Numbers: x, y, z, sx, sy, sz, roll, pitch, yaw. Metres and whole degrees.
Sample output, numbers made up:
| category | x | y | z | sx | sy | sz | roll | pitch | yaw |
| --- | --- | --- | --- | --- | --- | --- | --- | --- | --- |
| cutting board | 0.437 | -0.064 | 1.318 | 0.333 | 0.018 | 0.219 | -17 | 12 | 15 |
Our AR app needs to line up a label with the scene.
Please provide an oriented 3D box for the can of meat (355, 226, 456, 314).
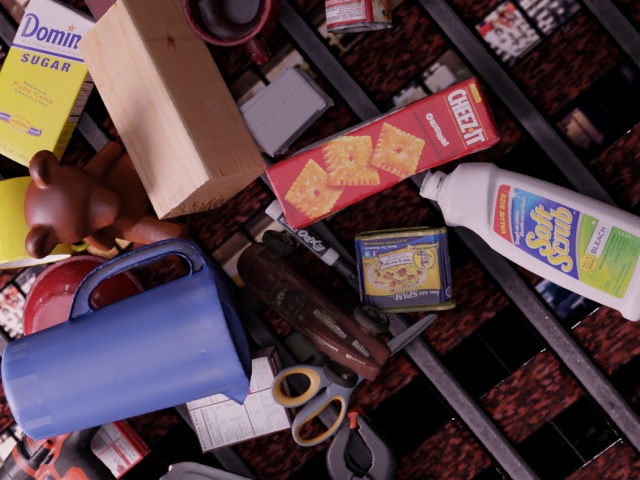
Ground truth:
| category | x | y | z | sx | sy | sz | roll | pitch | yaw |
| --- | --- | --- | --- | --- | --- | --- | --- | --- | --- |
| can of meat | 0.088 | 0.031 | 1.121 | 0.102 | 0.057 | 0.084 | -5 | 95 | 11 |

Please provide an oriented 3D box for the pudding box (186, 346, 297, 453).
| category | x | y | z | sx | sy | sz | roll | pitch | yaw |
| --- | --- | --- | --- | --- | --- | --- | --- | --- | --- |
| pudding box | -0.090 | 0.177 | 1.181 | 0.113 | 0.039 | 0.090 | -17 | 95 | 13 |

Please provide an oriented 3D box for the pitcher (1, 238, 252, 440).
| category | x | y | z | sx | sy | sz | roll | pitch | yaw |
| --- | --- | --- | --- | --- | --- | --- | --- | --- | --- |
| pitcher | -0.199 | 0.111 | 1.100 | 0.243 | 0.145 | 0.149 | -17 | 54 | 1 |

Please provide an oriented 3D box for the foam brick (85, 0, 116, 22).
| category | x | y | z | sx | sy | sz | roll | pitch | yaw |
| --- | --- | --- | --- | --- | --- | --- | --- | --- | --- |
| foam brick | -0.211 | -0.255 | 1.123 | 0.051 | 0.078 | 0.053 | -29 | 92 | 10 |

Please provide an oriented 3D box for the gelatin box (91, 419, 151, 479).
| category | x | y | z | sx | sy | sz | roll | pitch | yaw |
| --- | --- | --- | --- | --- | --- | --- | --- | --- | --- |
| gelatin box | -0.249 | 0.242 | 1.221 | 0.089 | 0.030 | 0.073 | -41 | 88 | 13 |

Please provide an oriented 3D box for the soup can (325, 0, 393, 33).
| category | x | y | z | sx | sy | sz | roll | pitch | yaw |
| --- | --- | --- | --- | --- | --- | --- | --- | --- | --- |
| soup can | 0.036 | -0.265 | 1.084 | 0.068 | 0.068 | 0.102 | -4 | 96 | 10 |

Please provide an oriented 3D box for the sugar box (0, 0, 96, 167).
| category | x | y | z | sx | sy | sz | roll | pitch | yaw |
| --- | --- | --- | --- | --- | --- | --- | --- | --- | --- |
| sugar box | -0.300 | -0.170 | 1.166 | 0.093 | 0.048 | 0.176 | 26 | 102 | 6 |

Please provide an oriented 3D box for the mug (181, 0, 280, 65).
| category | x | y | z | sx | sy | sz | roll | pitch | yaw |
| --- | --- | --- | --- | --- | --- | --- | --- | --- | --- |
| mug | -0.081 | -0.234 | 1.101 | 0.093 | 0.081 | 0.117 | -29 | 92 | 12 |

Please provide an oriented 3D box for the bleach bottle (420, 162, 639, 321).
| category | x | y | z | sx | sy | sz | roll | pitch | yaw |
| --- | --- | --- | --- | --- | --- | --- | --- | --- | --- |
| bleach bottle | 0.222 | -0.009 | 1.091 | 0.251 | 0.068 | 0.102 | 21 | 100 | 9 |

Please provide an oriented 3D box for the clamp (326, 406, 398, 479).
| category | x | y | z | sx | sy | sz | roll | pitch | yaw |
| --- | --- | --- | --- | --- | --- | --- | --- | --- | --- |
| clamp | 0.040 | 0.272 | 1.171 | 0.120 | 0.039 | 0.171 | -16 | 88 | 7 |

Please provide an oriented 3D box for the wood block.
| category | x | y | z | sx | sy | sz | roll | pitch | yaw |
| --- | --- | --- | --- | --- | --- | --- | --- | --- | --- |
| wood block | -0.151 | -0.136 | 1.089 | 0.090 | 0.090 | 0.206 | -34 | 77 | 38 |

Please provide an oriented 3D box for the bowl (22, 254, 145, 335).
| category | x | y | z | sx | sy | sz | roll | pitch | yaw |
| --- | --- | --- | --- | --- | --- | --- | --- | --- | --- |
| bowl | -0.268 | 0.099 | 1.192 | 0.162 | 0.055 | 0.162 | 1 | 97 | 9 |

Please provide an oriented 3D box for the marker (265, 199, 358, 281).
| category | x | y | z | sx | sy | sz | roll | pitch | yaw |
| --- | --- | --- | --- | --- | --- | --- | --- | --- | --- |
| marker | -0.008 | 0.001 | 1.152 | 0.121 | 0.020 | 0.020 | 40 | 102 | 3 |

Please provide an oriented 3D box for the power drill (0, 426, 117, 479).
| category | x | y | z | sx | sy | sz | roll | pitch | yaw |
| --- | --- | --- | --- | --- | --- | --- | --- | --- | --- |
| power drill | -0.276 | 0.277 | 1.152 | 0.184 | 0.057 | 0.188 | -49 | 56 | 13 |

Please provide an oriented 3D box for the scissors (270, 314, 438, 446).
| category | x | y | z | sx | sy | sz | roll | pitch | yaw |
| --- | --- | --- | --- | --- | --- | --- | --- | --- | --- |
| scissors | 0.028 | 0.130 | 1.146 | 0.096 | 0.016 | 0.202 | 39 | 89 | -2 |

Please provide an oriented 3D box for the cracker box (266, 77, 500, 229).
| category | x | y | z | sx | sy | sz | roll | pitch | yaw |
| --- | --- | --- | --- | --- | --- | --- | --- | --- | --- |
| cracker box | 0.068 | -0.089 | 1.053 | 0.214 | 0.164 | 0.072 | -22 | 95 | 12 |
